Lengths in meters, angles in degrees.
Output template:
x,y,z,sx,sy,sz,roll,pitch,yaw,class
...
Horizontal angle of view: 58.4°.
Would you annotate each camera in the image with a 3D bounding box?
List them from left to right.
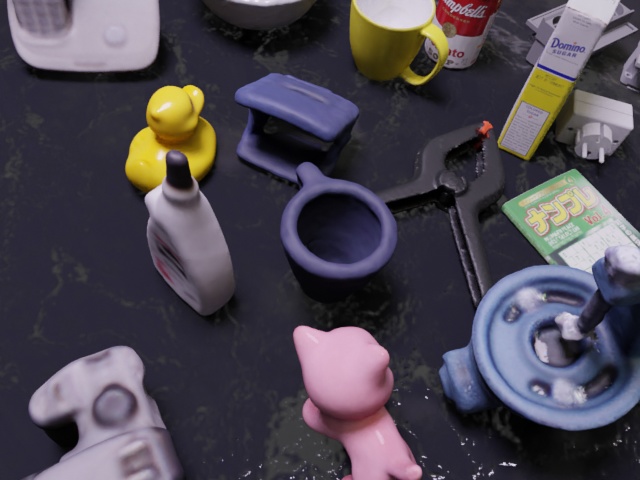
x,y,z,sx,sy,sz,roll,pitch,yaw,class
-0.158,0.154,0.357,0.137,0.101,0.143,-21,63,-20,camera

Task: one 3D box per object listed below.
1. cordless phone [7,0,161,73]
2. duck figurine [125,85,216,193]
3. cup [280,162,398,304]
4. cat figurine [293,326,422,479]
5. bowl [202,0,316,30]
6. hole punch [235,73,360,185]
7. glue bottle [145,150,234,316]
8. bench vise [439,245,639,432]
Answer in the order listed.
x,y,z,sx,sy,sz,roll,pitch,yaw,class
-0.235,-0.255,0.553,0.148,0.185,0.094,-4,59,-11,cordless phone
-0.139,-0.099,0.528,0.077,0.086,0.105,27,58,9,duck figurine
0.004,0.002,0.481,0.092,0.095,0.117,-19,63,-19,cup
0.029,0.116,0.400,0.067,0.118,0.127,-22,64,-21,cat figurine
-0.074,-0.300,0.671,0.167,0.075,0.167,4,58,-6,bowl
-0.022,-0.122,0.557,0.108,0.091,0.101,24,58,7,hole punch
-0.100,-0.008,0.425,0.078,0.173,0.037,38,61,16,glue bottle
0.205,0.051,0.406,0.208,0.220,0.121,-21,63,-20,bench vise
